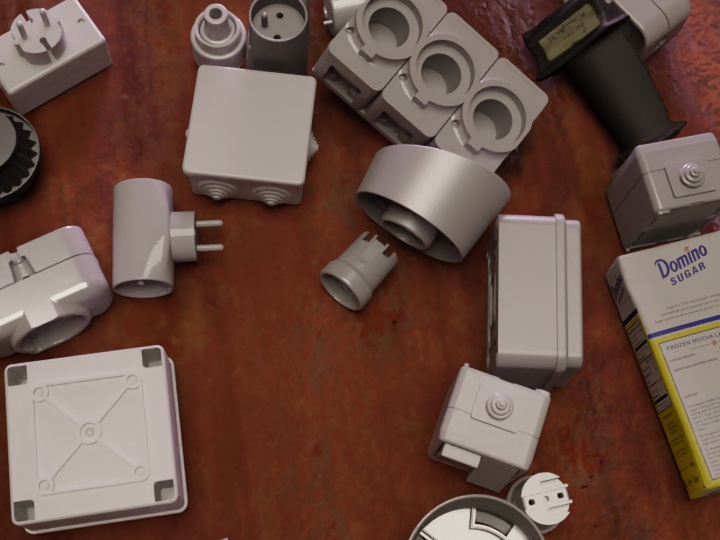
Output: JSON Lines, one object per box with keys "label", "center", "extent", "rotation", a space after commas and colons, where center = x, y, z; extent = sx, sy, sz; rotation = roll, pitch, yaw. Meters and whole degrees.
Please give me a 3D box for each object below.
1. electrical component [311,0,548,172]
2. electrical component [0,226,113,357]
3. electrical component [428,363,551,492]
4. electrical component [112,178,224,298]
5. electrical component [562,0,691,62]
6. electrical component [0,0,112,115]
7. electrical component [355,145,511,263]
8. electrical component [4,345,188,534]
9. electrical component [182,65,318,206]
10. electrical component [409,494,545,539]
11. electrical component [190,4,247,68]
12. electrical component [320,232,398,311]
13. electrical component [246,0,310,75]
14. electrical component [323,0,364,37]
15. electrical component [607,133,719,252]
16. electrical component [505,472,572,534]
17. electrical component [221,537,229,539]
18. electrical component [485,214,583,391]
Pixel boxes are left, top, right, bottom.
{"label": "electrical component", "center": [0.053, -0.138, 0.799], "extent": [0.150, 0.062, 0.089], "rotation": [40, 73, -6]}
{"label": "electrical component", "center": [-0.226, 0.019, 0.752], "extent": [0.095, 0.053, 0.059], "rotation": [-26, 74, -11]}
{"label": "electrical component", "center": [0.084, 0.107, 0.718], "extent": [0.062, 0.096, 0.061], "rotation": [19, 72, 4]}
{"label": "electrical component", "center": [-0.139, -0.023, 0.778], "extent": [0.079, 0.043, 0.077], "rotation": [-3, 71, -4]}
{"label": "electrical component", "center": [0.214, -0.219, 0.860], "extent": [0.059, 0.053, 0.095], "rotation": [-37, 77, -14]}
{"label": "electrical component", "center": [-0.238, -0.169, 0.805], "extent": [0.083, 0.075, 0.047], "rotation": [-34, 76, -14]}
{"label": "electrical component", "center": [0.049, -0.051, 0.771], "extent": [0.099, 0.099, 0.064], "rotation": [31, 79, 7]}
{"label": "electrical component", "center": [-0.177, 0.113, 0.722], "extent": [0.109, 0.056, 0.108], "rotation": [-7, 72, -5]}
{"label": "electrical component", "center": [-0.081, -0.099, 0.804], "extent": [0.100, 0.048, 0.099], "rotation": [6, 71, -1]}
{"label": "electrical component", "center": [0.074, 0.200, 0.702], "extent": [0.099, 0.064, 0.099], "rotation": [1, 71, -3]}
{"label": "electrical component", "center": [-0.108, -0.179, 0.823], "extent": [0.043, 0.062, 0.043], "rotation": [1, 71, -3]}
{"label": "electrical component", "center": [0.000, 0.000, 0.781], "extent": [0.040, 0.040, 0.046], "rotation": [39, 67, 10]}
{"label": "electrical component", "center": [-0.060, -0.188, 0.821], "extent": [0.044, 0.077, 0.079], "rotation": [5, 70, -1]}
{"label": "electrical component", "center": [0.006, -0.210, 0.852], "extent": [0.078, 0.040, 0.040], "rotation": [-14, 72, -8]}
{"label": "electrical component", "center": [0.226, -0.061, 0.784], "extent": [0.062, 0.096, 0.061], "rotation": [-11, 72, -7]}
{"label": "electrical component", "center": [0.122, 0.158, 0.729], "extent": [0.040, 0.046, 0.040], "rotation": [1, 71, -3]}
{"label": "electrical component", "center": [-0.098, 0.206, 0.677], "extent": [0.056, 0.089, 0.050], "rotation": [-21, 74, -10]}
{"label": "electrical component", "center": [0.122, 0.023, 0.759], "extent": [0.057, 0.078, 0.113], "rotation": [3, 71, 1]}
